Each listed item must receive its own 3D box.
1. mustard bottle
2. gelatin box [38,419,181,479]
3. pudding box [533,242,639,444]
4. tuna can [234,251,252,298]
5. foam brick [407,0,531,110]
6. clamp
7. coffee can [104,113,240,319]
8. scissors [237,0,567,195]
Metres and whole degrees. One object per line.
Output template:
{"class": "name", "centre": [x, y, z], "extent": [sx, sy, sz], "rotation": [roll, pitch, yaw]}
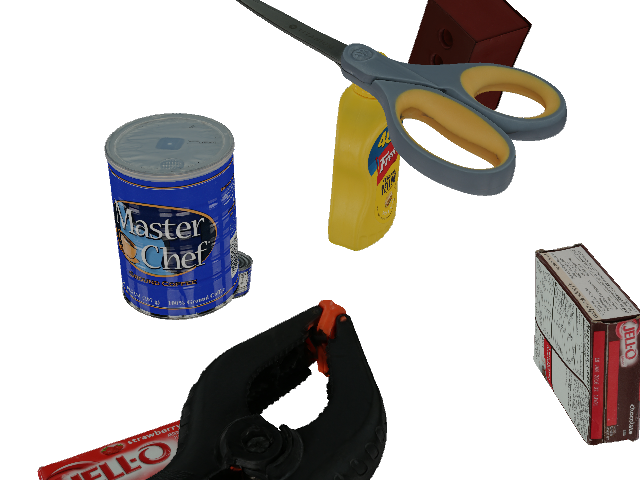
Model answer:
{"class": "mustard bottle", "centre": [0.046, -0.090, 1.011], "extent": [0.058, 0.192, 0.096], "rotation": [20, 41, 21]}
{"class": "gelatin box", "centre": [-0.105, 0.141, 0.593], "extent": [0.089, 0.030, 0.073], "rotation": [-16, 28, -20]}
{"class": "pudding box", "centre": [0.173, 0.065, 0.696], "extent": [0.039, 0.090, 0.113], "rotation": [-7, 24, -7]}
{"class": "tuna can", "centre": [-0.115, 0.034, 1.113], "extent": [0.086, 0.034, 0.086], "rotation": [5, 16, -2]}
{"class": "foam brick", "centre": [0.098, -0.127, 0.729], "extent": [0.051, 0.053, 0.078], "rotation": [-22, -32, -29]}
{"class": "clamp", "centre": [-0.016, 0.092, 0.387], "extent": [0.120, 0.039, 0.171], "rotation": [25, 49, 17]}
{"class": "coffee can", "centre": [-0.120, -0.020, 0.885], "extent": [0.103, 0.140, 0.103], "rotation": [0, 34, 0]}
{"class": "scissors", "centre": [0.041, -0.089, 0.533], "extent": [0.096, 0.016, 0.202], "rotation": [-20, 47, -22]}
